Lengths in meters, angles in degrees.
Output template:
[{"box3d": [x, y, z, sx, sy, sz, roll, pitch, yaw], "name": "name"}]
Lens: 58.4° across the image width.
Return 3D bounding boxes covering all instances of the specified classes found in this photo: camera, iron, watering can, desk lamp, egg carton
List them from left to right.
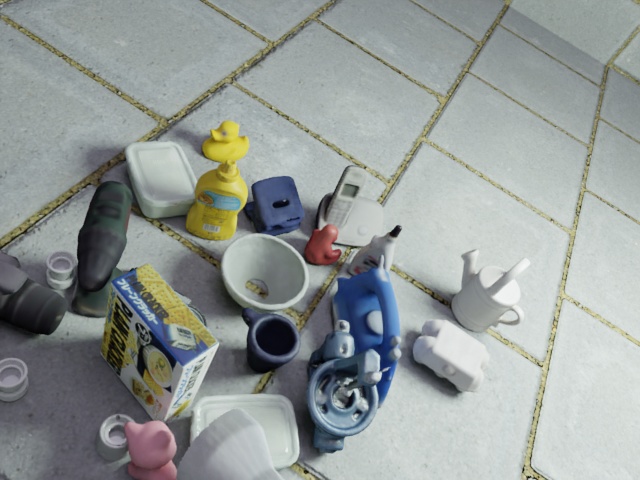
[{"box3d": [-0.464, 0.098, 0.856, 0.137, 0.100, 0.143, 24, 46, -5], "name": "camera"}, {"box3d": [-0.095, 0.348, 0.749, 0.203, 0.213, 0.118, 46, 48, 15], "name": "desk lamp"}, {"box3d": [0.109, 0.160, 1.053, 0.119, 0.141, 0.258, 5, 51, -22], "name": "iron"}, {"box3d": [0.256, 0.226, 1.119, 0.150, 0.069, 0.107, 33, 46, 3], "name": "egg carton"}, {"box3d": [0.357, 0.097, 1.189, 0.173, 0.194, 0.101, 33, 46, 3], "name": "watering can"}]

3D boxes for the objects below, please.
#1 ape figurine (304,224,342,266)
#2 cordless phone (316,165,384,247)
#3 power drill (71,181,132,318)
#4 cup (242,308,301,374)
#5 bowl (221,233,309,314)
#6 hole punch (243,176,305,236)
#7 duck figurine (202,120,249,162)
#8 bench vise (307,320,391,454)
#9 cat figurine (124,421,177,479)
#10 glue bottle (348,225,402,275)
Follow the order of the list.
[{"box3d": [0.011, 0.004, 1.169, 0.076, 0.092, 0.077, -13, 60, -33], "name": "ape figurine"}, {"box3d": [0.080, -0.073, 1.202, 0.148, 0.185, 0.094, 7, 50, -20], "name": "cordless phone"}, {"box3d": [-0.341, 0.030, 0.897, 0.076, 0.208, 0.229, 9, 50, -18], "name": "power drill"}, {"box3d": [-0.098, 0.176, 0.972, 0.117, 0.095, 0.092, 43, 48, 12], "name": "cup"}, {"box3d": [-0.109, 0.074, 1.065, 0.168, 0.074, 0.167, 13, 48, -15], "name": "bowl"}, {"box3d": [-0.088, -0.070, 1.183, 0.109, 0.091, 0.101, -17, 62, -35], "name": "hole punch"}, {"box3d": [-0.201, -0.224, 1.260, 0.105, 0.086, 0.077, -9, 57, -31], "name": "duck figurine"}, {"box3d": [0.033, 0.210, 0.920, 0.122, 0.219, 0.207, -1, 53, -26], "name": "bench vise"}, {"box3d": [-0.221, 0.306, 0.789, 0.067, 0.117, 0.127, -22, 65, -37], "name": "cat figurine"}, {"box3d": [0.121, 0.025, 1.149, 0.078, 0.173, 0.037, 29, 46, 0], "name": "glue bottle"}]
